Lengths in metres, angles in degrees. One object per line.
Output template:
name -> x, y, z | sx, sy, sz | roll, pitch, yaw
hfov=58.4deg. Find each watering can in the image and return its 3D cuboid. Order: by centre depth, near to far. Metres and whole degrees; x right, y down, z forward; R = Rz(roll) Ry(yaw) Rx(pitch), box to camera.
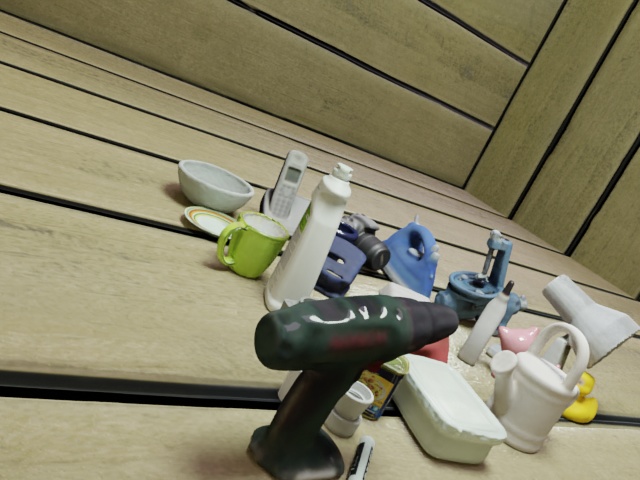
watering can -> 0.328, 0.213, 0.861 | 0.173, 0.194, 0.100 | 8, 24, -45

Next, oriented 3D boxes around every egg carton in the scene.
egg carton -> 0.156, 0.139, 1.053 | 0.107, 0.069, 0.150 | 24, 17, -6

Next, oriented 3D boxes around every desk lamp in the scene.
desk lamp -> 0.468, 0.189, 1.104 | 0.202, 0.213, 0.118 | 37, 20, 33

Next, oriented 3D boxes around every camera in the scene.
camera -> 0.092, 0.003, 1.318 | 0.144, 0.101, 0.136 | 9, 23, -44

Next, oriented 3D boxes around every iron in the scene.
iron -> 0.230, 0.040, 1.335 | 0.119, 0.141, 0.258 | 20, 17, -18

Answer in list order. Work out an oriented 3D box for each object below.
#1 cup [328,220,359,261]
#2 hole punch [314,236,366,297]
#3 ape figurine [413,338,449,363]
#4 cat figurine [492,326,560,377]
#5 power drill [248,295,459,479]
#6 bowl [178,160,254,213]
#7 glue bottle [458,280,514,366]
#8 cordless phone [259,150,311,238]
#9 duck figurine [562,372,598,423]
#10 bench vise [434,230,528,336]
cup -> 0.011, 0.004, 1.203 | 0.118, 0.095, 0.091 | 20, 17, -20
hole punch -> 0.025, 0.049, 1.093 | 0.108, 0.091, 0.101 | 28, 17, 9
ape figurine -> 0.186, 0.174, 0.948 | 0.078, 0.092, 0.076 | 16, 19, -29
cat figurine -> 0.377, 0.217, 1.054 | 0.127, 0.118, 0.067 | 37, 20, 33
power drill -> 0.022, 0.144, 0.592 | 0.230, 0.208, 0.075 | 13, 21, -38
bowl -> -0.228, -0.102, 1.211 | 0.167, 0.075, 0.167 | 24, 17, -7
glue bottle -> 0.318, 0.150, 1.074 | 0.037, 0.173, 0.078 | 30, 17, 16
cordless phone -> -0.046, -0.097, 1.268 | 0.148, 0.185, 0.094 | 15, 19, -31
duck figurine -> 0.474, 0.282, 1.056 | 0.105, 0.086, 0.077 | 21, 17, -14
bench vise -> 0.376, 0.089, 1.264 | 0.208, 0.219, 0.121 | 13, 21, -37
